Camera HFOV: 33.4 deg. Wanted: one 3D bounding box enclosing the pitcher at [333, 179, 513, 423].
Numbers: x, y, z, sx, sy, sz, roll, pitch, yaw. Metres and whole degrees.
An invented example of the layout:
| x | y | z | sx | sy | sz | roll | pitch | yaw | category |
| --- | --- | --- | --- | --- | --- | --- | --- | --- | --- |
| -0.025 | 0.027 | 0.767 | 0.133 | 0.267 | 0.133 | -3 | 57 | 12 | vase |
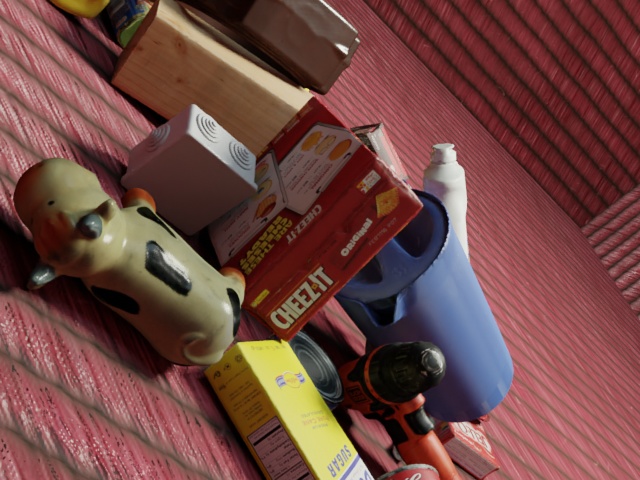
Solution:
| x | y | z | sx | sy | sz | roll | pitch | yaw | category |
| --- | --- | --- | --- | --- | --- | --- | --- | --- | --- |
| 0.105 | 0.066 | 1.053 | 0.145 | 0.149 | 0.242 | 30 | -20 | 46 | pitcher |

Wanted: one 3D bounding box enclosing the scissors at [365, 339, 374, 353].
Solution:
| x | y | z | sx | sy | sz | roll | pitch | yaw | category |
| --- | --- | --- | --- | --- | --- | --- | --- | --- | --- |
| 0.057 | 0.065 | 1.104 | 0.096 | 0.016 | 0.202 | -55 | 137 | -57 | scissors |

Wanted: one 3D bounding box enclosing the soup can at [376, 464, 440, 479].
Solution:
| x | y | z | sx | sy | sz | roll | pitch | yaw | category |
| --- | --- | --- | --- | --- | --- | --- | --- | --- | --- |
| 0.082 | 0.242 | 0.861 | 0.068 | 0.069 | 0.102 | 34 | 24 | -44 | soup can |

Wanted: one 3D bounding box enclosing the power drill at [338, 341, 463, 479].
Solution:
| x | y | z | sx | sy | sz | roll | pitch | yaw | category |
| --- | --- | --- | --- | --- | --- | --- | --- | --- | --- |
| 0.099 | 0.173 | 0.934 | 0.187 | 0.057 | 0.185 | 56 | -22 | 0 | power drill |

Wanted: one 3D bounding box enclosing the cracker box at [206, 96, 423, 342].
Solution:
| x | y | z | sx | sy | sz | roll | pitch | yaw | category |
| --- | --- | --- | --- | --- | --- | --- | --- | --- | --- |
| -0.016 | -0.025 | 0.946 | 0.072 | 0.164 | 0.214 | 42 | 6 | -24 | cracker box |

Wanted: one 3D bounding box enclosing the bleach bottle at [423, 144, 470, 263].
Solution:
| x | y | z | sx | sy | sz | roll | pitch | yaw | category |
| --- | --- | --- | --- | --- | --- | --- | --- | --- | --- |
| 0.156 | 0.008 | 1.318 | 0.102 | 0.068 | 0.251 | -75 | 162 | -73 | bleach bottle |

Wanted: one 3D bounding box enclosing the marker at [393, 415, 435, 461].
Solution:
| x | y | z | sx | sy | sz | roll | pitch | yaw | category |
| --- | --- | --- | --- | --- | --- | --- | --- | --- | --- |
| 0.096 | 0.198 | 1.076 | 0.020 | 0.020 | 0.121 | 52 | 17 | 7 | marker |

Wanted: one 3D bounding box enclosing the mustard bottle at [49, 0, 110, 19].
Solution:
| x | y | z | sx | sy | sz | roll | pitch | yaw | category |
| --- | --- | --- | --- | --- | --- | --- | --- | --- | --- |
| -0.271 | -0.314 | 1.163 | 0.096 | 0.058 | 0.191 | 38 | 20 | -28 | mustard bottle |

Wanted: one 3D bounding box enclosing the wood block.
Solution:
| x | y | z | sx | sy | sz | roll | pitch | yaw | category |
| --- | --- | --- | --- | --- | --- | --- | --- | --- | --- |
| -0.107 | -0.158 | 1.132 | 0.206 | 0.090 | 0.091 | 32 | 21 | -19 | wood block |

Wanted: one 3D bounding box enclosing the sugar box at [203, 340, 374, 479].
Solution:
| x | y | z | sx | sy | sz | roll | pitch | yaw | category |
| --- | --- | --- | --- | --- | --- | --- | --- | --- | --- |
| -0.013 | 0.161 | 0.827 | 0.176 | 0.048 | 0.093 | 54 | 17 | 16 | sugar box |

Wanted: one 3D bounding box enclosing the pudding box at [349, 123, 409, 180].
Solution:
| x | y | z | sx | sy | sz | roll | pitch | yaw | category |
| --- | --- | --- | --- | --- | --- | --- | --- | --- | --- |
| 0.059 | -0.110 | 1.471 | 0.114 | 0.039 | 0.090 | -1 | -58 | 55 | pudding box |

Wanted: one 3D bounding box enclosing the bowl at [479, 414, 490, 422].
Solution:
| x | y | z | sx | sy | sz | roll | pitch | yaw | category |
| --- | --- | --- | --- | --- | --- | --- | --- | --- | --- |
| 0.150 | 0.135 | 1.228 | 0.162 | 0.055 | 0.162 | 39 | 7 | -6 | bowl |

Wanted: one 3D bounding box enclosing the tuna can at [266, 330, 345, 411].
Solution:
| x | y | z | sx | sy | sz | roll | pitch | yaw | category |
| --- | --- | --- | --- | --- | --- | --- | --- | --- | --- |
| -0.018 | 0.117 | 0.930 | 0.086 | 0.034 | 0.086 | 45 | 17 | -18 | tuna can |

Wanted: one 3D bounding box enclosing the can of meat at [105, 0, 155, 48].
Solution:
| x | y | z | sx | sy | sz | roll | pitch | yaw | category |
| --- | --- | --- | --- | --- | --- | --- | --- | --- | --- |
| -0.198 | -0.248 | 1.217 | 0.102 | 0.057 | 0.084 | 30 | 28 | -50 | can of meat |

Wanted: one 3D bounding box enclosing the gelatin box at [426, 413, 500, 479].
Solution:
| x | y | z | sx | sy | sz | roll | pitch | yaw | category |
| --- | --- | --- | --- | --- | --- | --- | --- | --- | --- |
| 0.154 | 0.213 | 1.173 | 0.089 | 0.030 | 0.073 | 39 | 20 | -32 | gelatin box |
